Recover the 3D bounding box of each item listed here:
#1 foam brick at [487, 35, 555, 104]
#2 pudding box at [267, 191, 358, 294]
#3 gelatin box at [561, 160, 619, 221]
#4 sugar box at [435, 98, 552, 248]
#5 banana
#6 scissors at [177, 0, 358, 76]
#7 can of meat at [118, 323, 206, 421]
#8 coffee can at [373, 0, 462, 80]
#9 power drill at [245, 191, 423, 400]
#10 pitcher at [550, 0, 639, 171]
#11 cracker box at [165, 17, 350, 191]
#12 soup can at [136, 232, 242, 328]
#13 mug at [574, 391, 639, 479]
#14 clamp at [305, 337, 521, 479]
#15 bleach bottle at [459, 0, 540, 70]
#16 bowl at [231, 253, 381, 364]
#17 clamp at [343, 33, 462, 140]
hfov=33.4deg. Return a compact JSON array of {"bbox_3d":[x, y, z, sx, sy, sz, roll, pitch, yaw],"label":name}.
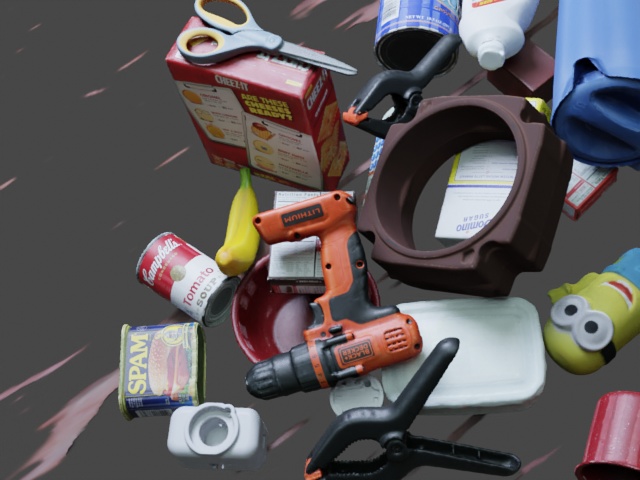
[{"bbox_3d":[0.244,-0.199,1.272,0.053,0.051,0.078,-37,63,-12],"label":"foam brick"},{"bbox_3d":[-0.007,0.001,1.148,0.090,0.039,0.113,0,60,8],"label":"pudding box"},{"bbox_3d":[0.280,-0.074,1.211,0.073,0.030,0.089,-43,63,-16],"label":"gelatin box"},{"bbox_3d":[0.195,-0.073,1.192,0.093,0.048,0.176,4,71,35],"label":"sugar box"},{"bbox_3d":[-0.092,-0.005,1.190,0.037,0.069,0.197,-15,30,10],"label":"banana"},{"bbox_3d":[-0.066,-0.190,1.090,0.202,0.016,0.096,38,74,26],"label":"scissors"},{"bbox_3d":[-0.169,0.141,1.153,0.084,0.057,0.102,-4,62,4],"label":"can of meat"},{"bbox_3d":[0.123,-0.282,1.306,0.103,0.103,0.140,2,62,10],"label":"coffee can"},{"bbox_3d":[-0.007,0.056,1.077,0.184,0.057,0.187,-17,86,3],"label":"power drill"},{"bbox_3d":[0.330,-0.202,1.197,0.145,0.149,0.242,11,51,-1],"label":"pitcher"},{"bbox_3d":[-0.062,-0.145,1.198,0.164,0.213,0.072,18,67,18],"label":"cracker box"},{"bbox_3d":[-0.146,0.045,1.194,0.102,0.068,0.068,31,71,22],"label":"soup can"},{"bbox_3d":[0.310,0.205,1.030,0.117,0.093,0.081,29,61,-11],"label":"mug"},{"bbox_3d":[0.085,0.203,1.060,0.210,0.164,0.036,-30,18,16],"label":"clamp"},{"bbox_3d":[0.223,-0.291,1.279,0.103,0.068,0.250,0,46,16],"label":"bleach bottle"},{"bbox_3d":[-0.012,0.085,1.157,0.162,0.055,0.162,-4,61,7],"label":"bowl"},{"bbox_3d":[0.104,-0.170,1.212,0.171,0.039,0.120,-11,99,-30],"label":"clamp"}]
